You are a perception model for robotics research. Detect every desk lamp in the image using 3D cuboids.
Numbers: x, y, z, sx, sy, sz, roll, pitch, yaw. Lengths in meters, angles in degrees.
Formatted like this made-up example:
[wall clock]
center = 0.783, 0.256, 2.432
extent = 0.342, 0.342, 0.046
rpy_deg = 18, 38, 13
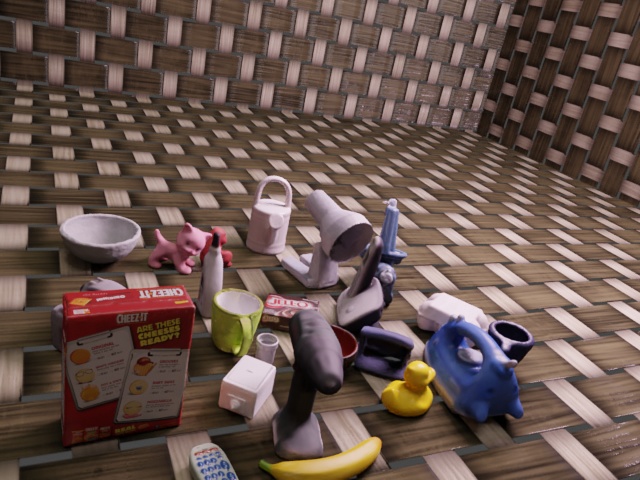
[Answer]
[desk lamp]
center = 0.012, 0.005, 1.328
extent = 0.118, 0.213, 0.202
rpy_deg = -8, 30, -39

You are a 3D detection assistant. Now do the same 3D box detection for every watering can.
[watering can]
center = -0.121, -0.066, 1.448
extent = 0.101, 0.194, 0.172
rpy_deg = -5, 29, -35

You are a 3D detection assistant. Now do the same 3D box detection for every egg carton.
[egg carton]
center = 0.290, 0.176, 1.255
extent = 0.150, 0.069, 0.107
rpy_deg = 24, 26, 25

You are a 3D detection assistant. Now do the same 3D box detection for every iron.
[iron]
center = 0.275, 0.216, 1.065
extent = 0.119, 0.141, 0.257
rpy_deg = 2, 25, -22

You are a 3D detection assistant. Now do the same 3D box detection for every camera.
[camera]
center = -0.364, 0.134, 0.991
extent = 0.136, 0.101, 0.143
rpy_deg = 19, 24, 16

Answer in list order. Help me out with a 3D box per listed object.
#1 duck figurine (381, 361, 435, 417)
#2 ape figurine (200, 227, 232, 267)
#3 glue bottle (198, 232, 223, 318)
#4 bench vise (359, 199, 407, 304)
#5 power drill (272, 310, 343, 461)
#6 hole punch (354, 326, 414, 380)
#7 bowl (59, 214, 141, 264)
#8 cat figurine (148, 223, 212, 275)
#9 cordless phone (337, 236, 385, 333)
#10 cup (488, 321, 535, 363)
[duck figurine]
center = 0.158, 0.252, 0.996
extent = 0.105, 0.086, 0.077
rpy_deg = -5, 28, -34
[ape figurine]
center = -0.241, 0.014, 1.337
extent = 0.076, 0.092, 0.077
rpy_deg = -1, 26, -27
[glue bottle]
center = -0.214, 0.063, 1.135
extent = 0.037, 0.173, 0.078
rpy_deg = 1, 25, -23
[bench vise]
center = 0.164, 0.026, 1.345
extent = 0.122, 0.220, 0.207
rpy_deg = 3, 25, -20
[power drill]
center = -0.016, 0.214, 0.841
extent = 0.076, 0.208, 0.229
rpy_deg = 6, 24, -12
[hole punch]
center = 0.123, 0.198, 1.095
extent = 0.108, 0.091, 0.101
rpy_deg = 15, 23, 7
[bowl]
center = -0.482, 0.006, 1.260
extent = 0.167, 0.075, 0.167
rpy_deg = 10, 23, -4
[cat figurine]
center = -0.312, 0.009, 1.282
extent = 0.128, 0.118, 0.067
rpy_deg = 11, 23, -3
[cordless phone]
center = 0.096, 0.093, 1.203
extent = 0.094, 0.185, 0.147
rpy_deg = 9, 23, -7
[cup]
center = 0.367, 0.227, 1.143
extent = 0.091, 0.095, 0.118
rpy_deg = 21, 25, 20
